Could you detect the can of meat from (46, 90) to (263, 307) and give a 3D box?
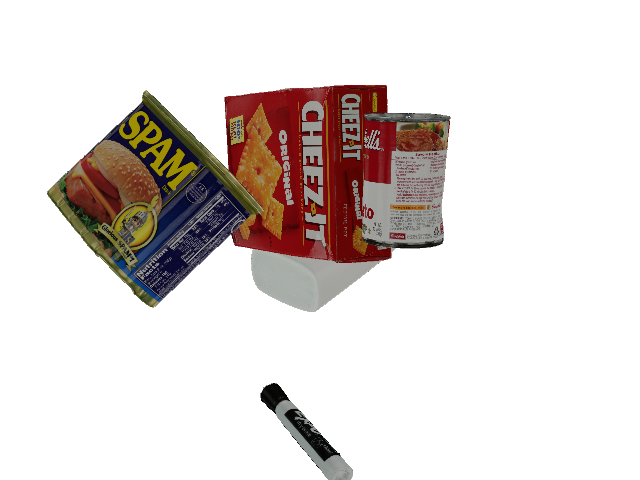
[{"bbox_3d":[-0.097,-0.024,0.609,0.102,0.084,0.057,44,-3,38],"label":"can of meat"}]

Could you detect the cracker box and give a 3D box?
[{"bbox_3d":[-0.019,-0.068,1.062,0.072,0.164,0.214,-6,7,-31],"label":"cracker box"}]

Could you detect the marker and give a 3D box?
[{"bbox_3d":[-0.014,0.147,0.825,0.020,0.020,0.121,0,26,-33],"label":"marker"}]

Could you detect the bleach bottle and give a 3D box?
[{"bbox_3d":[0.037,-0.008,1.263,0.103,0.068,0.250,23,39,32],"label":"bleach bottle"}]

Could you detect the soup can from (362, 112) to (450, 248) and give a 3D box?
[{"bbox_3d":[0.068,-0.049,0.852,0.068,0.102,0.068,1,10,0],"label":"soup can"}]
